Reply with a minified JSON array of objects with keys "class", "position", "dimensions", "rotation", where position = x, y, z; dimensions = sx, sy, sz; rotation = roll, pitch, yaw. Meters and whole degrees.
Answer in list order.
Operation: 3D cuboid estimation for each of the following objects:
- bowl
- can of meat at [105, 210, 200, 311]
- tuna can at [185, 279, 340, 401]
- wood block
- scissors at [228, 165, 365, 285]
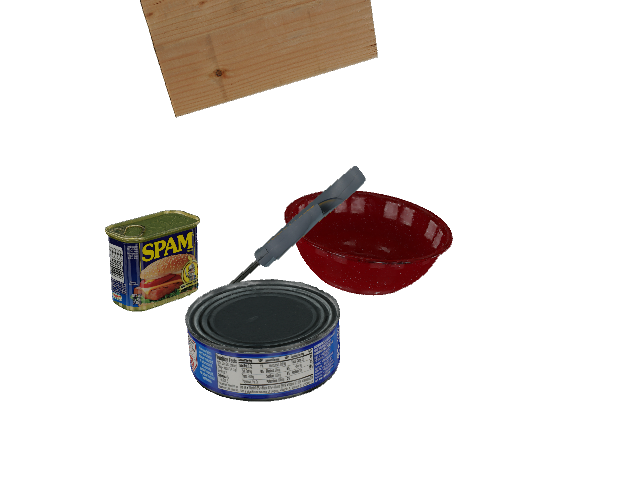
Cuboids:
[{"class":"bowl","position":[0.043,0.008,1.022],"dimensions":[0.162,0.055,0.162],"rotation":[6,24,-3]},{"class":"can of meat","position":[-0.178,0.021,1.145],"dimensions":[0.058,0.084,0.101],"rotation":[18,25,40]},{"class":"tuna can","position":[-0.031,0.055,0.595],"dimensions":[0.086,0.034,0.086],"rotation":[-2,23,1]},{"class":"wood block","position":[-0.059,-0.206,1.031],"dimensions":[0.206,0.090,0.091],"rotation":[-17,-43,-5]},{"class":"scissors","position":[-0.042,0.013,0.797],"dimensions":[0.202,0.016,0.096],"rotation":[-41,2,33]}]
